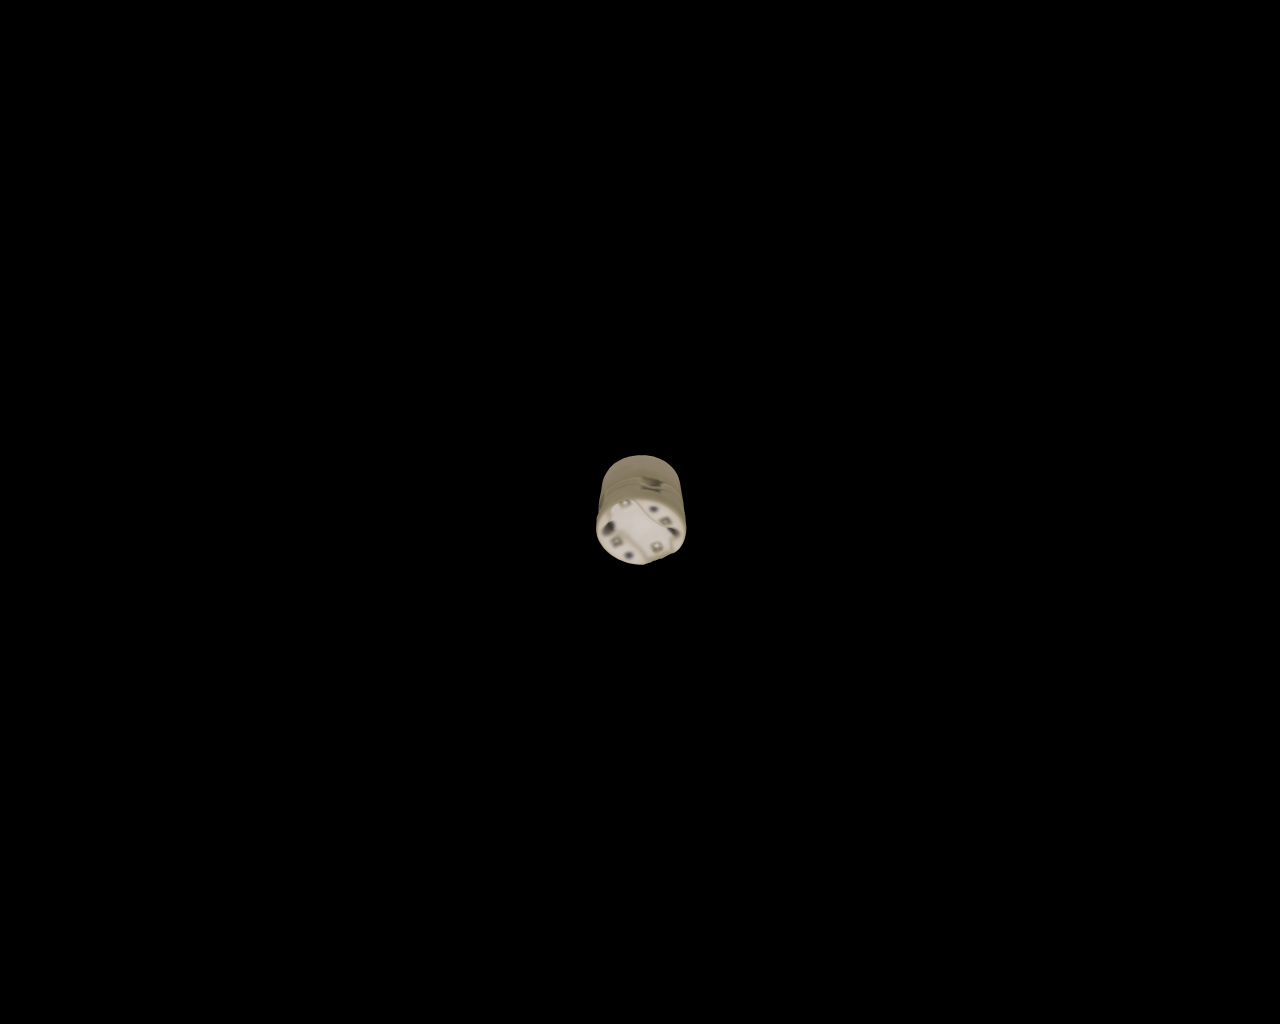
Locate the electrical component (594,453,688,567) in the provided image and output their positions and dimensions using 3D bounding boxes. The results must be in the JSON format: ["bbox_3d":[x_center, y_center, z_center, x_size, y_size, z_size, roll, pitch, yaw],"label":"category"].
[{"bbox_3d":[0.001,-0.003,0.650,0.055,0.055,0.047,0,41,0],"label":"electrical component"}]
